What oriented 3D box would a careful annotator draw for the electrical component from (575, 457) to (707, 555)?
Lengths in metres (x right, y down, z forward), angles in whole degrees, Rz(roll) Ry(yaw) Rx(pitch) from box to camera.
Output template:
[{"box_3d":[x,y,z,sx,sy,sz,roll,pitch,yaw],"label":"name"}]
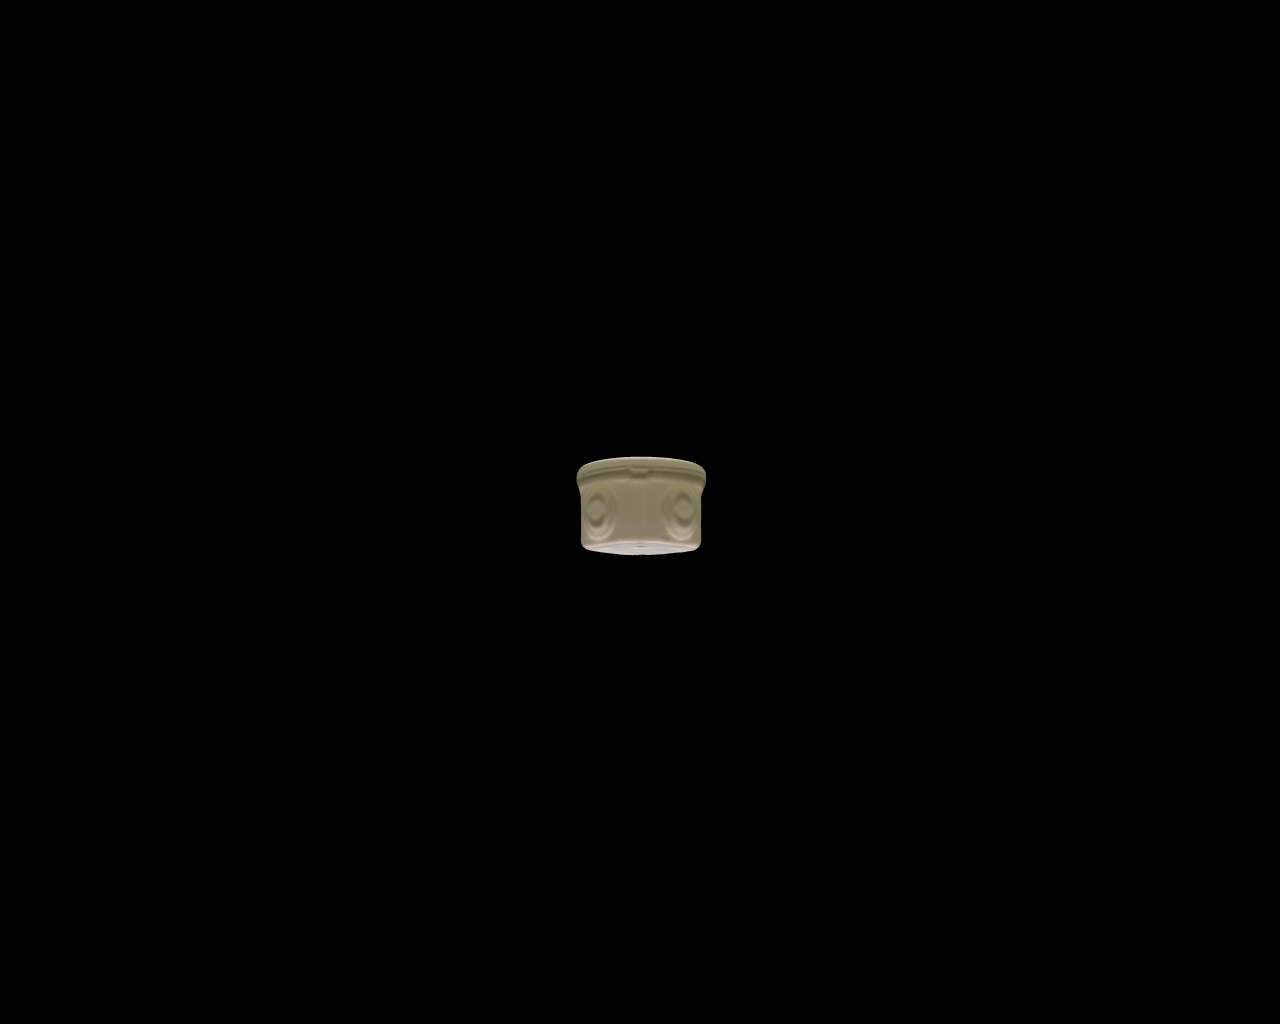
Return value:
[{"box_3d":[0.001,-0.003,0.650,0.080,0.051,0.080,0,-8,0],"label":"electrical component"}]
